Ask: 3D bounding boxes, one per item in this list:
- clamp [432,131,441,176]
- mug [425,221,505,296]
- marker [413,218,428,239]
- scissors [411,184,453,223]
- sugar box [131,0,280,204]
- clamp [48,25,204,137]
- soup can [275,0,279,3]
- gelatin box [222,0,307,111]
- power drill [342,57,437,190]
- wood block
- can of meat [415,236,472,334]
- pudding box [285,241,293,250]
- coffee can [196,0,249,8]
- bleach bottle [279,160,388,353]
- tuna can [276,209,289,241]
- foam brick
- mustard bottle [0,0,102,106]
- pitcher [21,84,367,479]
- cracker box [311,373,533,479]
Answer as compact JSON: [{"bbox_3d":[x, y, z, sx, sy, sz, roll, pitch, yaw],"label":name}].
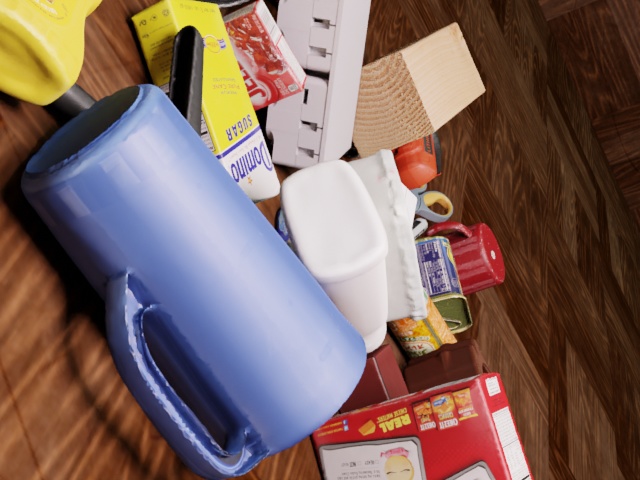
[{"bbox_3d":[0.123,-0.160,1.371,0.120,0.039,0.171,-164,-129,-81],"label":"clamp"},{"bbox_3d":[0.175,0.019,1.338,0.117,0.082,0.093,55,27,-32],"label":"mug"},{"bbox_3d":[0.106,-0.006,1.285,0.020,0.020,0.121,68,23,-5],"label":"marker"},{"bbox_3d":[0.100,-0.054,1.309,0.201,0.016,0.096,-2,55,-54],"label":"scissors"},{"bbox_3d":[-0.092,-0.111,0.893,0.176,0.048,0.093,68,23,-1],"label":"sugar box"},{"bbox_3d":[-0.118,-0.049,0.785,0.164,0.036,0.210,-23,99,-51],"label":"clamp"},{"bbox_3d":[-0.022,-0.281,1.161,0.102,0.069,0.068,37,39,-53],"label":"soup can"},{"bbox_3d":[-0.064,-0.161,0.961,0.089,0.073,0.030,58,27,-28],"label":"gelatin box"},{"bbox_3d":[0.067,-0.135,1.243,0.187,0.057,0.184,40,37,-44],"label":"power drill"},{"bbox_3d":[0.100,-0.166,1.167,0.091,0.090,0.205,65,29,-8],"label":"wood block"},{"bbox_3d":[0.136,0.054,1.237,0.102,0.057,0.084,63,14,-60],"label":"can of meat"},{"bbox_3d":[-0.045,0.045,0.881,0.113,0.039,0.090,4,69,-63],"label":"pudding box"},{"bbox_3d":[-0.095,-0.295,0.962,0.102,0.103,0.140,0,72,-66],"label":"coffee can"},{"bbox_3d":[0.024,0.039,0.895,0.251,0.068,0.102,73,-4,-61],"label":"bleach bottle"},{"bbox_3d":[-0.007,0.001,1.008,0.086,0.034,0.086,47,32,-43],"label":"tuna can"},{"bbox_3d":[0.048,0.143,0.992,0.078,0.053,0.051,69,23,-4],"label":"foam brick"},{"bbox_3d":[-0.190,-0.181,0.715,0.096,0.058,0.191,39,35,-30],"label":"mustard bottle"},{"bbox_3d":[-0.086,0.028,0.700,0.242,0.145,0.149,55,-8,-24],"label":"pitcher"},{"bbox_3d":[0.100,0.234,0.891,0.072,0.164,0.214,0,72,-63],"label":"cracker box"}]
